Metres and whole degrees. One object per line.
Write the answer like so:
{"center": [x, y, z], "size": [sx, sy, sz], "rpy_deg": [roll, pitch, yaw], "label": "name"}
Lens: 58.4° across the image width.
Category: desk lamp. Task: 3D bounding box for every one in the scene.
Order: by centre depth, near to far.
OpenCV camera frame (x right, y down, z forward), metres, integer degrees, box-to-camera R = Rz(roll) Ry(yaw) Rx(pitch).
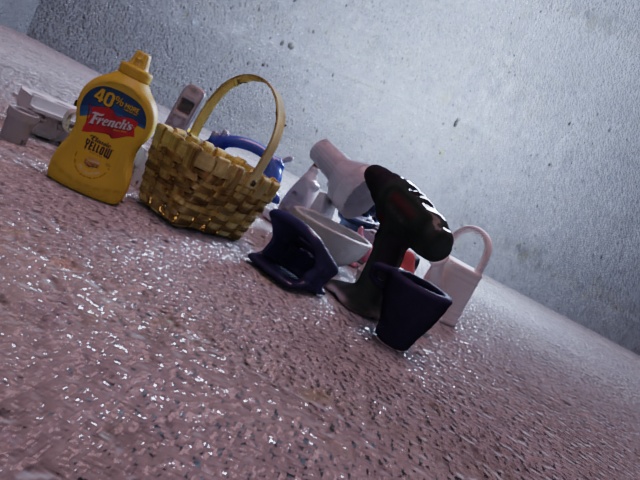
{"center": [0.013, -0.095, 1.210], "size": [0.202, 0.213, 0.118], "rpy_deg": [32, 9, 29], "label": "desk lamp"}

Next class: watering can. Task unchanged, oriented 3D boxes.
{"center": [0.264, 0.062, 1.118], "size": [0.100, 0.194, 0.173], "rpy_deg": [30, 8, 19], "label": "watering can"}

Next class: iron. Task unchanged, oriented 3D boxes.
{"center": [-0.195, -0.184, 1.348], "size": [0.259, 0.141, 0.118], "rpy_deg": [26, 8, -12], "label": "iron"}

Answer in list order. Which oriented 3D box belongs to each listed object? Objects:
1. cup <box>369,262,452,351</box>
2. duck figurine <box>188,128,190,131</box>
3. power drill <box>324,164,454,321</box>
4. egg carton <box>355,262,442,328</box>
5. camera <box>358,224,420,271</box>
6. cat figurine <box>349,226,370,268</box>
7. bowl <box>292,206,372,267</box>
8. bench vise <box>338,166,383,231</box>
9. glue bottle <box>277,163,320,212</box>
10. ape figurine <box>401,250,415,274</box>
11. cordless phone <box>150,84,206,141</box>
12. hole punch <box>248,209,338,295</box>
{"center": [0.102, 0.090, 0.761], "size": [0.117, 0.095, 0.092], "rpy_deg": [30, 8, 19], "label": "cup"}
{"center": [-0.338, -0.230, 1.372], "size": [0.077, 0.086, 0.105], "rpy_deg": [33, 10, 35], "label": "duck figurine"}
{"center": [0.093, 0.004, 0.869], "size": [0.076, 0.208, 0.228], "rpy_deg": [22, 10, -36], "label": "power drill"}
{"center": [0.130, 0.090, 0.942], "size": [0.108, 0.069, 0.149], "rpy_deg": [19, 12, -47], "label": "egg carton"}
{"center": [0.164, 0.027, 1.342], "size": [0.136, 0.101, 0.143], "rpy_deg": [30, 8, 18], "label": "camera"}
{"center": [0.123, 0.015, 1.228], "size": [0.128, 0.118, 0.067], "rpy_deg": [24, 8, -21], "label": "cat figurine"}
{"center": [0.010, 0.004, 1.076], "size": [0.167, 0.075, 0.167], "rpy_deg": [27, 8, -4], "label": "bowl"}
{"center": [0.113, -0.086, 1.463], "size": [0.121, 0.220, 0.207], "rpy_deg": [28, 8, 1], "label": "bench vise"}
{"center": [-0.036, -0.117, 1.337], "size": [0.078, 0.173, 0.037], "rpy_deg": [32, 9, 30], "label": "glue bottle"}
{"center": [0.160, 0.063, 1.134], "size": [0.078, 0.092, 0.076], "rpy_deg": [23, 9, -31], "label": "ape figurine"}
{"center": [-0.276, -0.235, 1.248], "size": [0.147, 0.185, 0.094], "rpy_deg": [28, 8, 2], "label": "cordless phone"}
{"center": [-0.030, 0.015, 0.811], "size": [0.108, 0.091, 0.101], "rpy_deg": [33, 10, 36], "label": "hole punch"}
